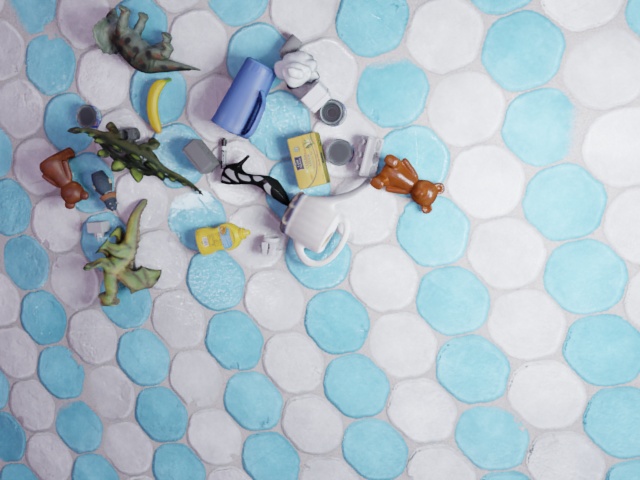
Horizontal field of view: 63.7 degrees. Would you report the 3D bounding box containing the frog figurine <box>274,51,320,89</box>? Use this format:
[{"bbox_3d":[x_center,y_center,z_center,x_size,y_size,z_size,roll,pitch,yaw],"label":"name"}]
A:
[{"bbox_3d":[-0.079,-0.528,1.585,0.137,0.160,0.122,7,99,14],"label":"frog figurine"}]

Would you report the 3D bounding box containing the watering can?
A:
[{"bbox_3d":[0.005,-0.083,1.647,0.225,0.105,0.344,30,104,10],"label":"watering can"}]

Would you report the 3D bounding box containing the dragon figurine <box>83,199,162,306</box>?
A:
[{"bbox_3d":[-0.684,0.074,1.868,0.241,0.123,0.410,41,92,-12],"label":"dragon figurine"}]
